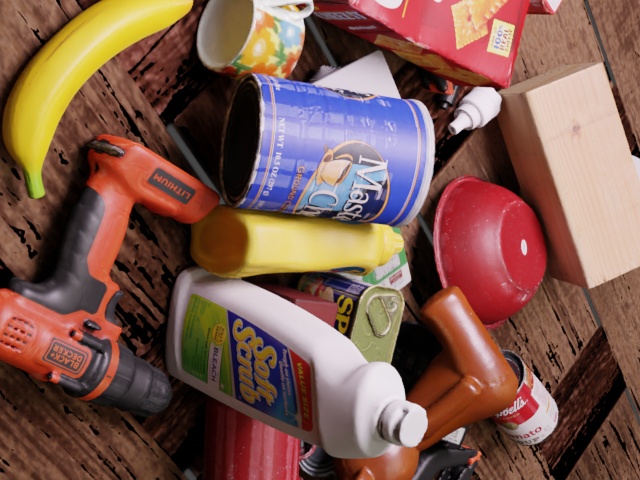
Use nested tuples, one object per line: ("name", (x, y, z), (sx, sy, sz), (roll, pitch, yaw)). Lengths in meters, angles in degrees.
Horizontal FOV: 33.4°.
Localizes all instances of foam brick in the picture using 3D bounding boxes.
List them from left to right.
("foam brick", (-0.031, 0.069, 0.911), (0.051, 0.078, 0.053), (10, 94, -43))

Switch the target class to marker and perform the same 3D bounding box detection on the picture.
("marker", (0.142, -0.184, 1.043), (0.020, 0.020, 0.121), (27, 83, -44))

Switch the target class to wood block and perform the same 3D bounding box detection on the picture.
("wood block", (0.259, -0.067, 1.083), (0.090, 0.090, 0.206), (-23, 101, -12))

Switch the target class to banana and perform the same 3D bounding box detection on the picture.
("banana", (-0.167, -0.125, 0.763), (0.197, 0.037, 0.069), (-54, 149, -16))

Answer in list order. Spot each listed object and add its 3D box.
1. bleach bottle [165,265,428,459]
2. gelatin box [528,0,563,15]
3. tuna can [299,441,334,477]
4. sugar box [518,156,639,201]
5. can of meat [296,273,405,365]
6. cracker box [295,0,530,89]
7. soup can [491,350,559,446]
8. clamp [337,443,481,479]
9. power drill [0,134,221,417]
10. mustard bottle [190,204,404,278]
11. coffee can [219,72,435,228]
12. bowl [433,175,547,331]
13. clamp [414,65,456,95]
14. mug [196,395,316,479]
("bleach bottle", (-0.019, 0.094, 0.807), (0.067, 0.251, 0.102), (2, 100, -43))
("gelatin box", (0.215, -0.264, 1.051), (0.030, 0.073, 0.089), (44, 72, -40))
("tuna can", (-0.001, 0.175, 0.998), (0.085, 0.034, 0.086), (-13, 110, -40))
("sugar box", (0.297, -0.068, 1.203), (0.175, 0.048, 0.093), (16, 91, -47))
("can of meat", (0.018, 0.081, 0.937), (0.057, 0.084, 0.102), (11, 93, -44))
("cracker box", (0.095, -0.236, 0.893), (0.213, 0.072, 0.164), (16, 87, -45))
("soup can", (0.213, 0.175, 1.175), (0.068, 0.069, 0.102), (-56, 132, -16))
("clamp", (0.090, 0.266, 1.107), (0.209, 0.036, 0.164), (-37, 124, -32))
("power drill", (-0.150, 0.030, 0.803), (0.184, 0.057, 0.187), (34, 77, -43))
("mustard bottle", (-0.006, 0.002, 0.892), (0.191, 0.096, 0.058), (1, 92, -38))
("coffee can", (0.004, -0.068, 0.823), (0.140, 0.103, 0.103), (7, 98, -20))
("bowl", (0.181, 0.010, 1.073), (0.161, 0.055, 0.162), (13, 73, -48))
("clamp", (0.107, -0.221, 0.987), (0.120, 0.039, 0.171), (-5, 104, -38))
("mug", (-0.048, 0.168, 0.914), (0.117, 0.093, 0.081), (-2, 97, -37))
